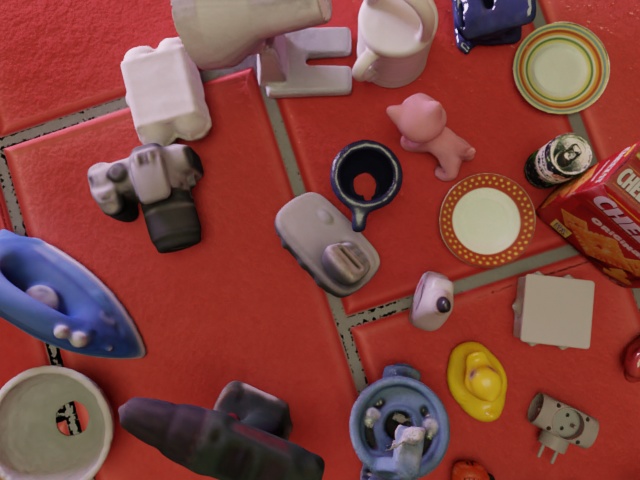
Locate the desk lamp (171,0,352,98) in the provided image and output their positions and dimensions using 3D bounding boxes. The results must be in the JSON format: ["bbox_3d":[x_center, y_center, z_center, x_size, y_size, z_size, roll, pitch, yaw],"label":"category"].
[{"bbox_3d":[-0.060,-0.264,0.721,0.203,0.213,0.118,-2,85,2],"label":"desk lamp"}]

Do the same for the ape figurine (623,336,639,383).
[{"bbox_3d":[0.439,0.157,0.730,0.077,0.092,0.076,20,87,4],"label":"ape figurine"}]

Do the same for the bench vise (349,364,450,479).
[{"bbox_3d":[0.100,0.262,0.671,0.121,0.220,0.207,-8,85,2],"label":"bench vise"}]

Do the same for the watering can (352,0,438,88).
[{"bbox_3d":[0.100,-0.280,0.725,0.101,0.194,0.173,17,86,4],"label":"watering can"}]

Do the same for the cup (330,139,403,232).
[{"bbox_3d":[0.059,-0.065,0.760,0.091,0.095,0.118,7,86,3],"label":"cup"}]

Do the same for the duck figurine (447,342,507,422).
[{"bbox_3d":[0.209,0.187,0.739,0.077,0.086,0.104,-16,85,1],"label":"duck figurine"}]

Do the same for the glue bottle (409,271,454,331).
[{"bbox_3d":[0.142,0.077,0.707,0.037,0.173,0.078,14,86,4],"label":"glue bottle"}]

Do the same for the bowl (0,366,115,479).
[{"bbox_3d":[-0.345,0.247,0.762,0.167,0.075,0.167,0,86,2],"label":"bowl"}]

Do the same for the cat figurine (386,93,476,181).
[{"bbox_3d":[0.149,-0.143,0.751,0.128,0.118,0.067,38,88,5],"label":"cat figurine"}]

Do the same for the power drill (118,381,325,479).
[{"bbox_3d":[-0.104,0.232,0.687,0.229,0.208,0.076,22,87,4],"label":"power drill"}]

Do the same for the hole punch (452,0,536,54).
[{"bbox_3d":[0.232,-0.323,0.775,0.101,0.091,0.109,-5,85,2],"label":"hole punch"}]

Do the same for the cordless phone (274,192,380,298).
[{"bbox_3d":[0.007,0.003,0.712,0.147,0.185,0.094,44,89,5],"label":"cordless phone"}]

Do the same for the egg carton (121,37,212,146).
[{"bbox_3d":[-0.213,-0.202,0.794,0.107,0.069,0.150,-16,85,1],"label":"egg carton"}]

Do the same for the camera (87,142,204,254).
[{"bbox_3d":[-0.224,-0.050,0.767,0.143,0.101,0.137,-17,85,1],"label":"camera"}]

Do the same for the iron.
[{"bbox_3d":[-0.354,0.087,0.741,0.258,0.141,0.119,31,87,4],"label":"iron"}]
